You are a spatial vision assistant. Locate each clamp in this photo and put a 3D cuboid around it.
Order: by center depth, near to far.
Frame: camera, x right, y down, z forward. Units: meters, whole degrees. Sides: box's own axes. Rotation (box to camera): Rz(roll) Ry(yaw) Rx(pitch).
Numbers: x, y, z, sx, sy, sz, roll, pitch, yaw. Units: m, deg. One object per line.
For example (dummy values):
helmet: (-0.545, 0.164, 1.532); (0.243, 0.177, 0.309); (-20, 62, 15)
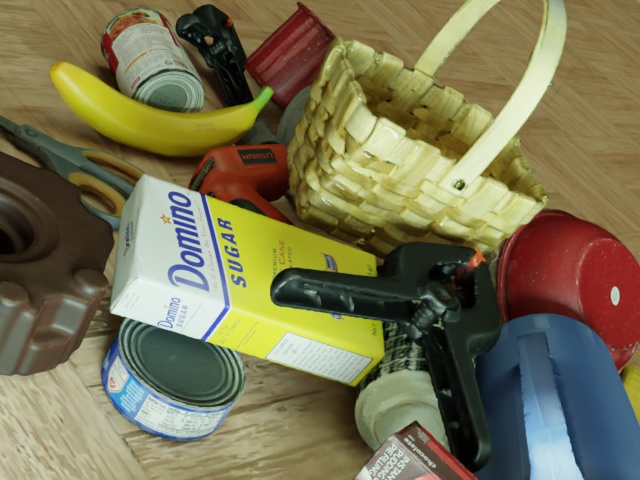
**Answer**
clamp: (0.062, 0.044, 0.701); (0.164, 0.036, 0.209); (39, 30, 1)
clamp: (-0.105, -0.195, 1.050); (0.171, 0.039, 0.120); (-108, 171, -55)

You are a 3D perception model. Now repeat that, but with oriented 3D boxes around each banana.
banana: (-0.133, -0.105, 0.888); (0.197, 0.069, 0.037); (1, 10, -34)

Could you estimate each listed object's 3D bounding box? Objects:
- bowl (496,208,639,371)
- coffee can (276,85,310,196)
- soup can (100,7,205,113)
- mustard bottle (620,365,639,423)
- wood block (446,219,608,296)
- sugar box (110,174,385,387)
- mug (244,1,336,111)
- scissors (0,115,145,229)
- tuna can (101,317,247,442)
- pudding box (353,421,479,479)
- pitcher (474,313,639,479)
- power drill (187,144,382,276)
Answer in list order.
bowl: (0.219, 0.048, 0.875); (0.161, 0.055, 0.162); (9, 74, -36)
coffee can: (0.043, -0.077, 0.980); (0.140, 0.103, 0.103); (11, 35, -35)
soup can: (-0.147, -0.149, 0.940); (0.068, 0.069, 0.102); (9, 36, -37)
mustard bottle: (0.315, 0.189, 0.879); (0.192, 0.058, 0.096); (37, 30, 8)
wood block: (0.187, 0.029, 0.970); (0.205, 0.091, 0.090); (9, 36, -36)
sugar box: (-0.045, 0.027, 0.698); (0.176, 0.048, 0.093); (21, 41, -24)
mug: (-0.011, -0.158, 1.023); (0.117, 0.081, 0.093); (47, 3, 1)
scissors: (-0.213, -0.063, 0.792); (0.201, 0.016, 0.096); (23, 29, -16)
tuna can: (-0.091, 0.083, 0.662); (0.086, 0.034, 0.086); (24, 29, -15)
pudding box: (0.048, 0.169, 0.580); (0.090, 0.114, 0.039); (42, 26, 18)
pitcher: (0.156, 0.141, 0.710); (0.145, 0.149, 0.242); (29, 25, -8)
power drill: (-0.006, 0.001, 0.854); (0.184, 0.057, 0.188); (-8, 48, -51)
